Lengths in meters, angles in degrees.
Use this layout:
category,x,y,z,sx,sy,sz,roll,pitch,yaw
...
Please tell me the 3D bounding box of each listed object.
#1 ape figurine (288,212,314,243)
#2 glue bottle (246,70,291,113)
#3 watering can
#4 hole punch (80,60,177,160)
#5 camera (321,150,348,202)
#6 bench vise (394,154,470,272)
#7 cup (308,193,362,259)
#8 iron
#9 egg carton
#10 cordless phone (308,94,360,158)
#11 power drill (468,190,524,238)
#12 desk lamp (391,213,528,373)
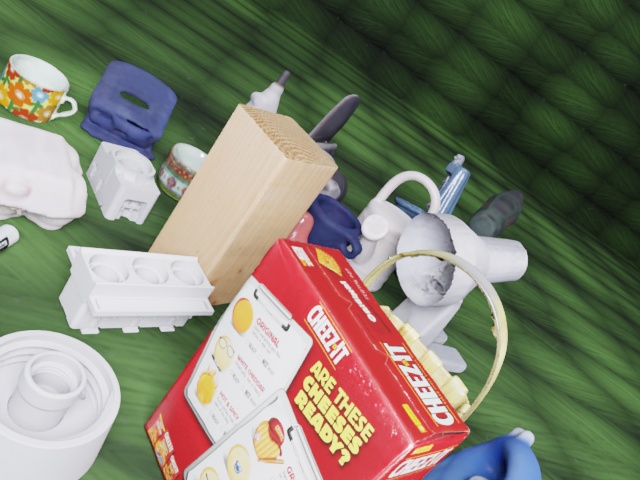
category,x,y,z,sx,sy,sz,roll,pitch,yaw
ape figurine,-0.039,-0.001,0.779,0.078,0.092,0.076,40,24,6
glue bottle,-0.102,-0.219,0.987,0.078,0.173,0.037,17,30,-38
watering can,0.108,-0.018,0.886,0.101,0.194,0.173,35,24,-6
hole punch,-0.261,-0.181,0.798,0.109,0.091,0.101,26,26,-24
camera,-0.003,-0.101,1.000,0.137,0.100,0.143,12,34,-45
bench vise,0.217,-0.037,1.042,0.122,0.219,0.207,15,32,-42
cup,0.008,0.003,0.833,0.092,0.095,0.117,9,36,-48
iron,0.159,0.245,0.545,0.118,0.141,0.259,41,24,8
egg carton,-0.305,-0.067,0.555,0.151,0.069,0.107,14,32,-42
cordless phone,-0.005,-0.203,1.079,0.094,0.185,0.148,40,24,6
power drill,0.316,-0.010,1.145,0.075,0.208,0.230,42,24,12
desk lamp,0.175,0.071,0.795,0.204,0.213,0.117,17,30,-39
